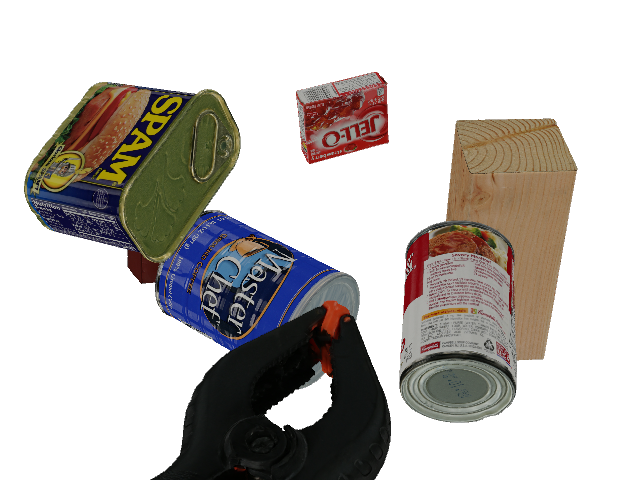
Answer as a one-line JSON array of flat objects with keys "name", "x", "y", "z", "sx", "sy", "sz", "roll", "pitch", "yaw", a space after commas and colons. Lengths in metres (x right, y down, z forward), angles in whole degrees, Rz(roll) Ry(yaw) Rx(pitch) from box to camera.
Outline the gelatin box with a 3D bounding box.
[{"name": "gelatin box", "x": 0.023, "y": -0.122, "z": 1.065, "sx": 0.089, "sy": 0.073, "sz": 0.030, "roll": -15, "pitch": 43, "yaw": -11}]

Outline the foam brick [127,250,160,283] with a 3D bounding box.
[{"name": "foam brick", "x": -0.150, "y": 0.006, "z": 1.070, "sx": 0.078, "sy": 0.051, "sz": 0.053, "roll": -7, "pitch": 21, "yaw": -24}]

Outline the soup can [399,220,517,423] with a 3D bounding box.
[{"name": "soup can", "x": 0.082, "y": 0.048, "z": 0.634, "sx": 0.068, "sy": 0.102, "sz": 0.068, "roll": 4, "pitch": -41, "yaw": 4}]

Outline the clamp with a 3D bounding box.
[{"name": "clamp", "x": -0.014, "y": 0.092, "z": 0.387, "sx": 0.120, "sy": 0.039, "sz": 0.171, "roll": 25, "pitch": 49, "yaw": 18}]

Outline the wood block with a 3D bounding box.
[{"name": "wood block", "x": 0.162, "y": 0.003, "z": 0.957, "sx": 0.091, "sy": 0.206, "sz": 0.090, "roll": -1, "pitch": 36, "yaw": -2}]

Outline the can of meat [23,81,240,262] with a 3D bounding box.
[{"name": "can of meat", "x": -0.109, "y": -0.044, "z": 0.615, "sx": 0.084, "sy": 0.102, "sz": 0.057, "roll": 12, "pitch": -34, "yaw": 32}]

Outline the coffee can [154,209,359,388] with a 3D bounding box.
[{"name": "coffee can", "x": -0.053, "y": 0.047, "z": 0.894, "sx": 0.140, "sy": 0.103, "sz": 0.102, "roll": 26, "pitch": 13, "yaw": 28}]
